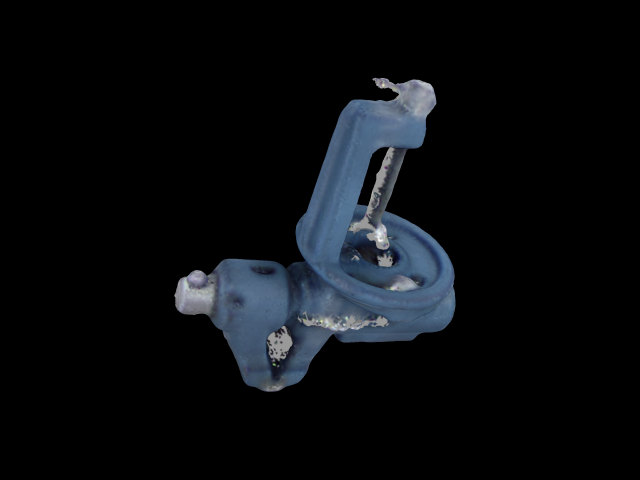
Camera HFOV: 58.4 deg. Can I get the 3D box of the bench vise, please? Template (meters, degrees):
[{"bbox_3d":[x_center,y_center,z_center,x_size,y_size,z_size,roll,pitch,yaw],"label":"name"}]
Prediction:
[{"bbox_3d":[0.010,0.008,0.392,0.208,0.220,0.121,-23,44,-27],"label":"bench vise"}]
